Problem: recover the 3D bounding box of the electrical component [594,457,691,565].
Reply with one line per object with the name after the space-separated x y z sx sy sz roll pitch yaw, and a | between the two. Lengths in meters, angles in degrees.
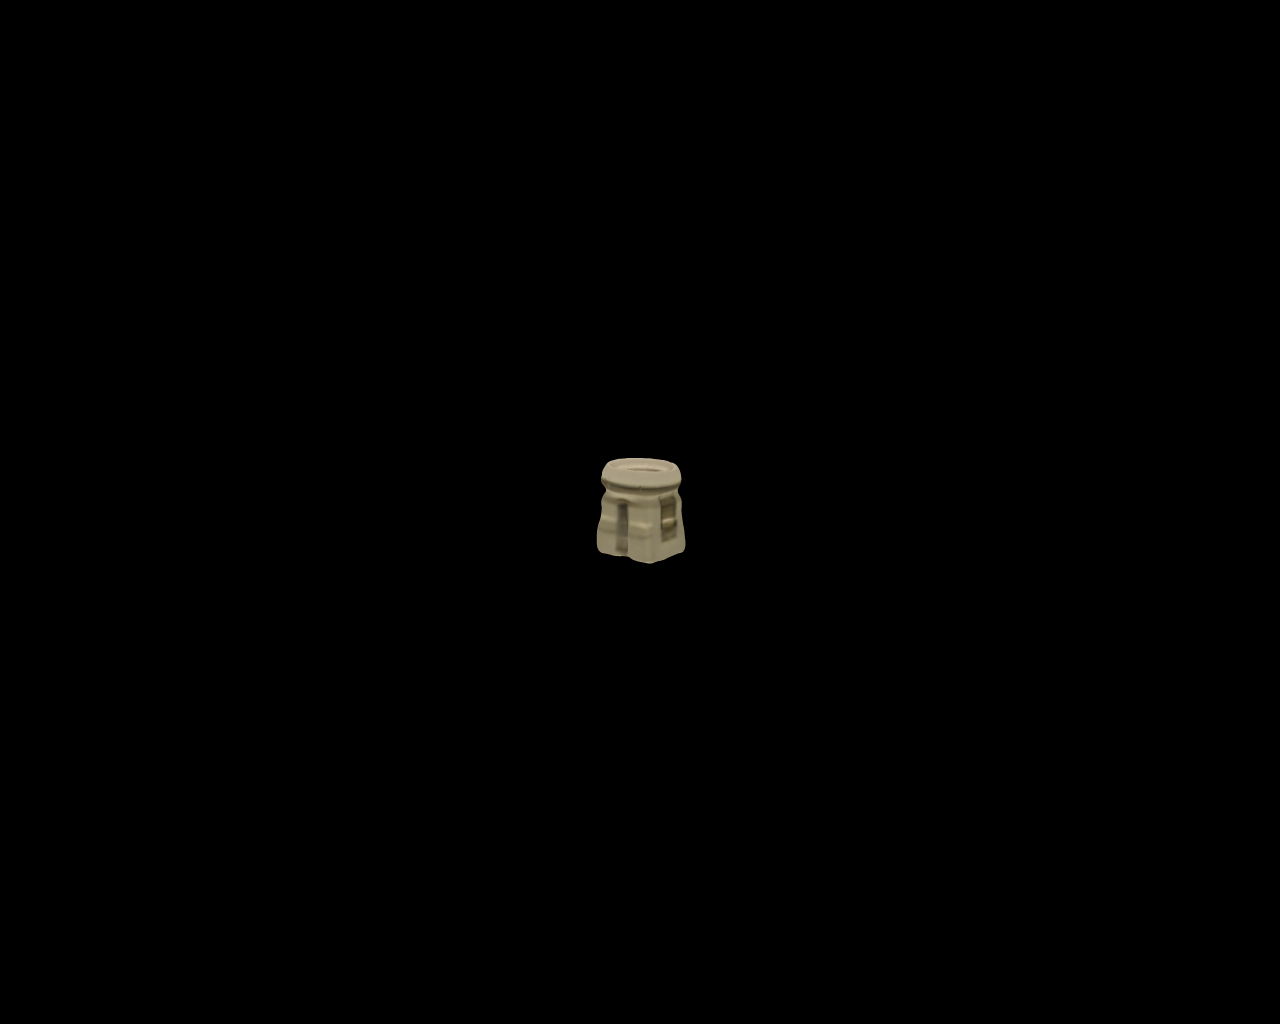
0.001 -0.003 0.650 0.066 0.055 0.048 11 18 37 | electrical component
